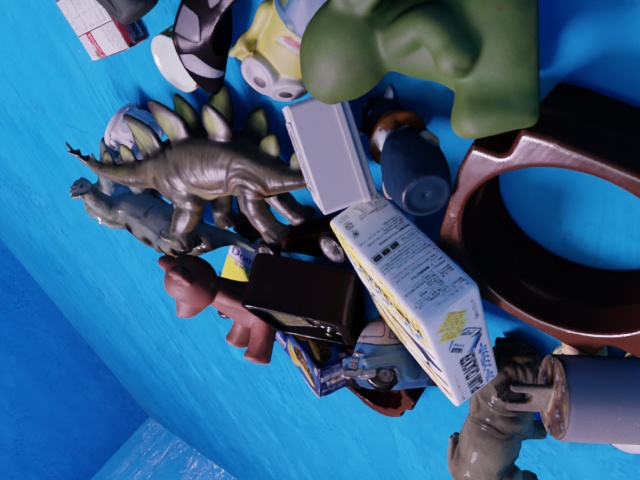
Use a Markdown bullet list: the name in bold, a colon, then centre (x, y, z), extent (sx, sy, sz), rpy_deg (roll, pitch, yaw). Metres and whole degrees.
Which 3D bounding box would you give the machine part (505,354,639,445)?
- **machine part**: centre (0.290, 0.141, 0.475), extent (0.243, 0.079, 0.079), rpy_deg (1, 139, 5)

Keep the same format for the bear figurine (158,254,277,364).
- **bear figurine**: centre (-0.159, 0.100, 0.816), extent (0.195, 0.132, 0.120), rpy_deg (18, 179, -35)

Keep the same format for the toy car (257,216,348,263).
- **toy car**: centre (-0.001, -0.002, 0.687), extent (0.202, 0.089, 0.053), rpy_deg (-8, 118, 51)

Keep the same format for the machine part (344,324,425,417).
- **machine part**: centre (0.089, 0.207, 0.872), extent (0.180, 0.056, 0.179), rpy_deg (29, 145, 23)

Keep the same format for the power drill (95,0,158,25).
- **power drill**: centre (-0.245, -0.352, 0.550), extent (0.207, 0.086, 0.231), rpy_deg (-12, 121, 49)

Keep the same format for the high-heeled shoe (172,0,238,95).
- **high-heeled shoe**: centre (-0.066, -0.229, 0.513), extent (0.145, 0.086, 0.248), rpy_deg (14, 149, 8)

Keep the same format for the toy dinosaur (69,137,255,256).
- **toy dinosaur**: centre (-0.266, -0.034, 0.903), extent (0.405, 0.131, 0.192), rpy_deg (32, 166, 17)

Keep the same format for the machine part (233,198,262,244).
- **machine part**: centre (-0.106, -0.055, 0.794), extent (0.084, 0.039, 0.138), rpy_deg (21, 141, 19)

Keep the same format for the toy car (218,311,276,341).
- **toy car**: centre (-0.137, 0.132, 1.036), extent (0.202, 0.056, 0.073), rpy_deg (21, 136, 29)

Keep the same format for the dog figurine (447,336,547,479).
- **dog figurine**: centre (0.212, 0.227, 0.657), extent (0.121, 0.172, 0.190), rpy_deg (10, 144, 26)

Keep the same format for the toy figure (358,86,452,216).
- **toy figure**: centre (0.073, -0.083, 0.490), extent (0.064, 0.155, 0.057), rpy_deg (-27, 130, 11)

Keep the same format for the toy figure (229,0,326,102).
- **toy figure**: centre (-0.008, -0.195, 0.473), extent (0.082, 0.089, 0.180), rpy_deg (40, 141, -4)

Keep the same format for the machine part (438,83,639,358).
- **machine part**: centre (0.212, -0.011, 0.442), extent (0.201, 0.087, 0.201), rpy_deg (30, 148, 21)

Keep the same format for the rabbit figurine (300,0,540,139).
- **rabbit figurine**: centre (0.059, -0.145, 0.374), extent (0.170, 0.121, 0.158), rpy_deg (-3, 130, 19)

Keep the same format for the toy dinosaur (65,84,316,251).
- **toy dinosaur**: centre (-0.164, -0.093, 0.710), extent (0.472, 0.105, 0.198), rpy_deg (-3, 112, 28)

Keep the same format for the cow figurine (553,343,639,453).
- **cow figurine**: centre (0.295, 0.153, 0.569), extent (0.167, 0.068, 0.098), rpy_deg (49, 154, -7)

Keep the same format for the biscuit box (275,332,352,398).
- **biscuit box**: centre (-0.025, 0.158, 0.864), extent (0.203, 0.063, 0.059), rpy_deg (41, 140, 49)

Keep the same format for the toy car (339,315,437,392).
- **toy car**: centre (0.106, 0.148, 0.728), extent (0.109, 0.161, 0.103), rpy_deg (156, 115, -63)

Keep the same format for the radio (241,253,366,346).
- **radio**: centre (-0.011, 0.087, 0.721), extent (0.131, 0.073, 0.229), rpy_deg (11, 166, 10)
